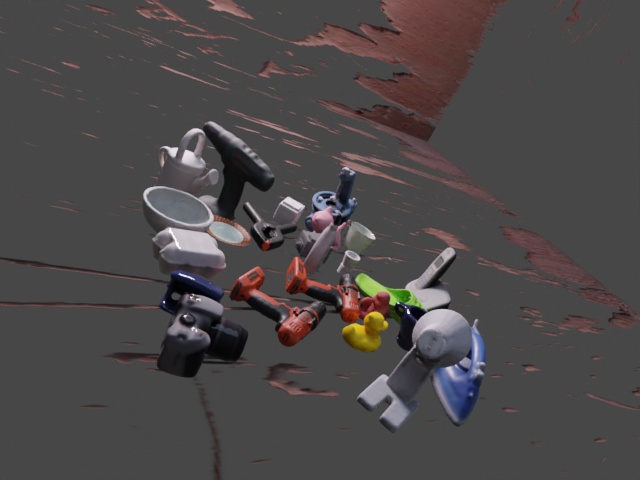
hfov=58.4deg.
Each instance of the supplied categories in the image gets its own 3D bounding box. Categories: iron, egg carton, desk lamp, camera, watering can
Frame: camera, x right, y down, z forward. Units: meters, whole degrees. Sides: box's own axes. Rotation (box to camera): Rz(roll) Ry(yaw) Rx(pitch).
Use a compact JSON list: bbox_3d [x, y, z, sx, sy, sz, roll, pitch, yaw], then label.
[{"bbox_3d":[0.332,0.289,1.291,0.119,0.141,0.258,27,23,-5],"label":"iron"},{"bbox_3d":[-0.278,0.029,1.218,0.151,0.069,0.107,9,30,-40],"label":"egg carton"},{"bbox_3d":[0.201,0.245,1.137,0.117,0.213,0.204,37,24,19],"label":"desk lamp"},{"bbox_3d":[-0.195,0.164,0.992,0.137,0.100,0.143,23,23,-13],"label":"camera"},{"bbox_3d":[-0.334,-0.189,1.448,0.173,0.194,0.101,26,23,-6],"label":"watering can"}]

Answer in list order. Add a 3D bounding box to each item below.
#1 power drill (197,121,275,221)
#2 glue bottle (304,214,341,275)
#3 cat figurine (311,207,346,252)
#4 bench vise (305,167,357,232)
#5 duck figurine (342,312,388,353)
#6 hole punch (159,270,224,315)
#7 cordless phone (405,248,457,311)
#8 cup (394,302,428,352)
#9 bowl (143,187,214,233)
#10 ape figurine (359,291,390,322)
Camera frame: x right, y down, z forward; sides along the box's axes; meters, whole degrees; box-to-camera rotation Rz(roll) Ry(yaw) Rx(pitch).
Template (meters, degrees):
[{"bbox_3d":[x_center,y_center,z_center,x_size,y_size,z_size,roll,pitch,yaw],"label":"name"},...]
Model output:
[{"bbox_3d":[-0.240,-0.167,1.494,0.229,0.208,0.076,31,23,5],"label":"power drill"},{"bbox_3d":[0.014,0.005,1.473,0.037,0.173,0.078,32,23,9],"label":"glue bottle"},{"bbox_3d":[0.020,-0.038,1.643,0.128,0.117,0.067,12,28,-35],"label":"cat figurine"},{"bbox_3d":[0.054,-0.131,1.745,0.121,0.219,0.208,32,23,7],"label":"bench vise"},{"bbox_3d":[0.107,0.199,1.289,0.105,0.086,0.077,13,27,-34],"label":"duck figurine"},{"bbox_3d":[-0.240,0.096,1.095,0.109,0.091,0.101,26,23,-6],"label":"hole punch"},{"bbox_3d":[0.324,0.117,1.584,0.094,0.185,0.147,20,24,-21],"label":"cordless phone"},{"bbox_3d":[0.213,0.211,1.375,0.117,0.095,0.092,35,23,15],"label":"cup"},{"bbox_3d":[-0.333,-0.049,1.311,0.168,0.074,0.167,24,23,-11],"label":"bowl"},{"bbox_3d":[0.139,0.163,1.394,0.076,0.092,0.077,21,24,-17],"label":"ape figurine"}]
